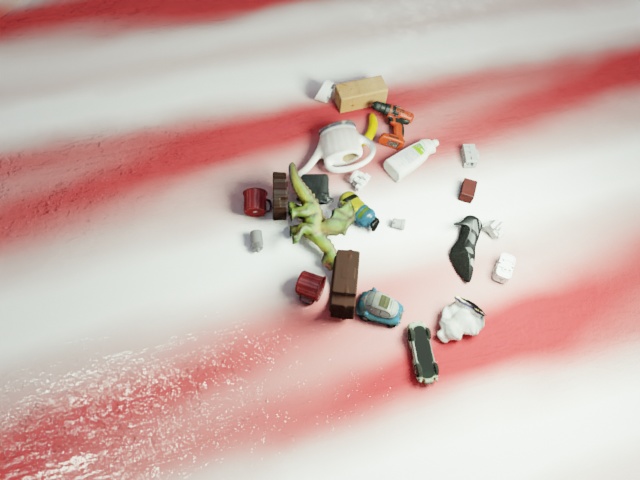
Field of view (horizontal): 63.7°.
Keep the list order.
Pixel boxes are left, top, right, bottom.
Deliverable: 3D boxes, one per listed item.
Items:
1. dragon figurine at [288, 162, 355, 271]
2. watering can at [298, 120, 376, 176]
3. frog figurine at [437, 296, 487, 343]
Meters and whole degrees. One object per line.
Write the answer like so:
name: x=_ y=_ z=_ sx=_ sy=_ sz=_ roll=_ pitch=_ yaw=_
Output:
dragon figurine: x=0.006 y=-0.094 z=1.859 sx=0.243 sy=0.121 sz=0.415 roll=-1 pitch=77 yaw=-3
watering can: x=0.042 y=-0.355 z=2.032 sx=0.347 sy=0.102 sz=0.229 roll=-12 pitch=62 yaw=2
frog figurine: x=0.464 y=0.277 z=1.714 sx=0.138 sy=0.123 sz=0.158 roll=31 pitch=101 yaw=5
